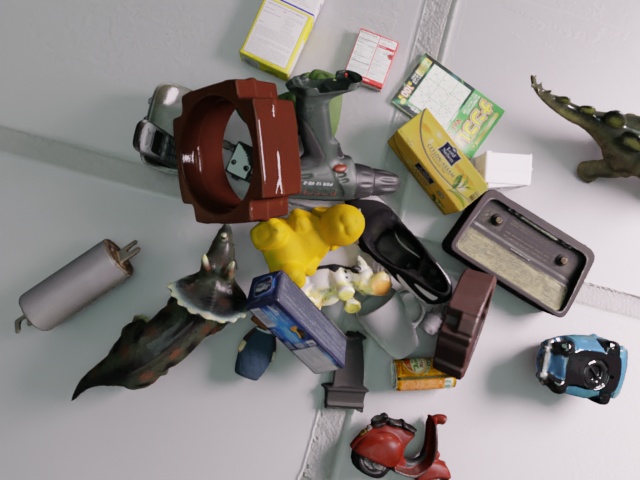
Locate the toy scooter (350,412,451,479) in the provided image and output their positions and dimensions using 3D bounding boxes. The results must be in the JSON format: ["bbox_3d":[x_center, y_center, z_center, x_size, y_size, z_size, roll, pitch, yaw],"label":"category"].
[{"bbox_3d":[0.149,0.346,0.915,0.184,0.075,0.135,21,89,-5],"label":"toy scooter"}]

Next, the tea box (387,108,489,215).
[{"bbox_3d":[0.197,-0.129,0.912,0.068,0.098,0.169,-37,89,-2],"label":"tea box"}]

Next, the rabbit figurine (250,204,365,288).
[{"bbox_3d":[-0.002,-0.003,0.873,0.173,0.162,0.122,-25,90,20],"label":"rabbit figurine"}]

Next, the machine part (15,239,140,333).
[{"bbox_3d":[-0.405,0.074,0.896,0.243,0.079,0.079,-34,91,-1],"label":"machine part"}]

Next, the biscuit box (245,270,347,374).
[{"bbox_3d":[-0.032,0.132,0.845,0.059,0.063,0.202,-19,129,26],"label":"biscuit box"}]

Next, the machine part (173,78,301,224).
[{"bbox_3d":[-0.124,-0.126,0.798,0.087,0.201,0.201,-14,100,-46],"label":"machine part"}]

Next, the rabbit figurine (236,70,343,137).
[{"bbox_3d":[-0.062,-0.211,0.896,0.170,0.121,0.159,3,111,-17],"label":"rabbit figurine"}]

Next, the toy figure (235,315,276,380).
[{"bbox_3d":[-0.097,0.160,0.916,0.058,0.064,0.154,19,82,36],"label":"toy figure"}]

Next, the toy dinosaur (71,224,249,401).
[{"bbox_3d":[-0.252,0.155,0.844,0.405,0.192,0.131,-42,89,-3],"label":"toy dinosaur"}]

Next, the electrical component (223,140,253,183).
[{"bbox_3d":[-0.136,-0.134,0.934,0.094,0.021,0.063,26,89,-9],"label":"electrical component"}]

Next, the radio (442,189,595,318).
[{"bbox_3d":[0.342,0.020,0.927,0.229,0.073,0.131,32,88,-2],"label":"radio"}]

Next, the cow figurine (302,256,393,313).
[{"bbox_3d":[0.034,0.073,0.914,0.167,0.098,0.068,-15,134,-2],"label":"cow figurine"}]

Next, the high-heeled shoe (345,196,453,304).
[{"bbox_3d":[0.121,0.003,0.883,0.086,0.145,0.248,-41,93,-3],"label":"high-heeled shoe"}]

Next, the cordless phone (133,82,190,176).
[{"bbox_3d":[-0.250,-0.186,0.852,0.089,0.184,0.146,14,89,2],"label":"cordless phone"}]

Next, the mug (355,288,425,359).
[{"bbox_3d":[0.130,0.141,0.920,0.109,0.081,0.107,-32,101,-8],"label":"mug"}]

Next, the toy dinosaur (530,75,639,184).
[{"bbox_3d":[0.525,-0.148,0.876,0.471,0.198,0.105,21,85,-4],"label":"toy dinosaur"}]

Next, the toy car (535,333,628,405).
[{"bbox_3d":[0.427,0.210,0.912,0.162,0.103,0.109,8,91,-12],"label":"toy car"}]

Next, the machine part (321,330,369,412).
[{"bbox_3d":[0.047,0.226,0.931,0.084,0.039,0.138,7,90,3],"label":"machine part"}]

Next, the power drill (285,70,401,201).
[{"bbox_3d":[0.024,-0.156,0.844,0.232,0.086,0.207,-7,129,-11],"label":"power drill"}]

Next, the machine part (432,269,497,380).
[{"bbox_3d":[0.233,0.134,0.872,0.056,0.179,0.179,19,88,20],"label":"machine part"}]
